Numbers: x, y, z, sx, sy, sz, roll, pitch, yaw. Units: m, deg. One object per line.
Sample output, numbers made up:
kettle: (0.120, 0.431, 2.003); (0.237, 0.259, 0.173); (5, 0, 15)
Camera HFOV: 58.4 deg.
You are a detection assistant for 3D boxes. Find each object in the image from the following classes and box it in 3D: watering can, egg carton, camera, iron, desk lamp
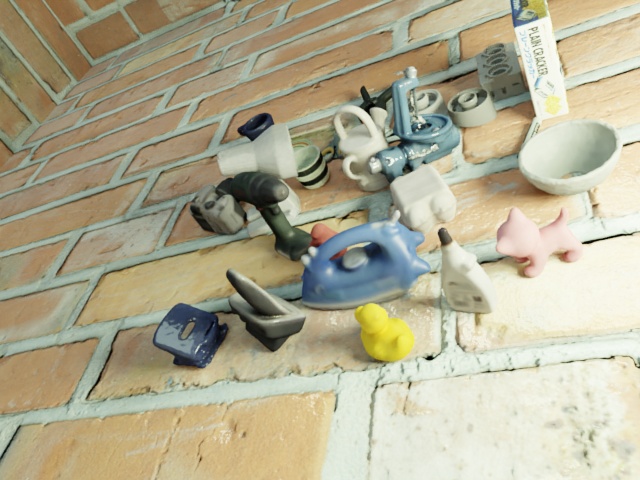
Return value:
watering can: (0.093, -0.212, 1.229); (0.100, 0.195, 0.173); (-12, 41, 25)
egg carton: (0.197, -0.081, 1.107); (0.107, 0.070, 0.150); (-27, 36, 7)
camera: (-0.242, -0.096, 1.417); (0.142, 0.101, 0.137); (9, 53, 42)
iron: (0.055, 0.036, 1.011); (0.258, 0.142, 0.118); (-20, 38, 16)
desk lamp: (-0.120, -0.138, 1.281); (0.203, 0.214, 0.117); (-24, 37, 10)

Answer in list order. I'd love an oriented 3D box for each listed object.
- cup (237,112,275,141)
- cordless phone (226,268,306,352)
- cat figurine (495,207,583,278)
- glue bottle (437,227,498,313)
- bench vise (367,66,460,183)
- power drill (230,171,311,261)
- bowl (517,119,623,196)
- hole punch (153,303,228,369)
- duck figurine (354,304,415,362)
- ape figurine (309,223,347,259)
cup: (-0.166, -0.288, 1.591); (0.117, 0.095, 0.092); (-7, 43, 30)
cordless phone: (-0.121, 0.100, 1.029); (0.094, 0.185, 0.147); (-47, 39, -19)
cat figurine: (0.328, -0.006, 0.882); (0.127, 0.118, 0.067); (-26, 37, 8)
glue bottle: (0.210, 0.044, 0.862); (0.077, 0.174, 0.037); (2, 48, 38)
bench vise: (0.180, -0.220, 1.152); (0.121, 0.220, 0.208); (16, 58, 46)
power drill: (-0.091, -0.058, 1.170); (0.076, 0.209, 0.228); (-45, 38, -17)
bowl: (0.432, -0.130, 0.987); (0.167, 0.075, 0.167); (-20, 38, 16)
hole punch: (-0.249, 0.182, 1.107); (0.100, 0.091, 0.109); (-2, 45, 34)
duck figurine: (0.096, 0.139, 0.909); (0.077, 0.086, 0.104); (-45, 38, -17)
ape figurine: (0.010, 0.004, 1.124); (0.076, 0.092, 0.077); (-40, 37, -11)
